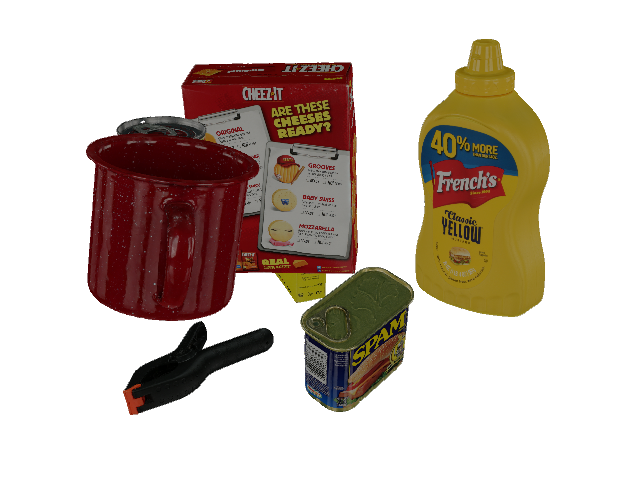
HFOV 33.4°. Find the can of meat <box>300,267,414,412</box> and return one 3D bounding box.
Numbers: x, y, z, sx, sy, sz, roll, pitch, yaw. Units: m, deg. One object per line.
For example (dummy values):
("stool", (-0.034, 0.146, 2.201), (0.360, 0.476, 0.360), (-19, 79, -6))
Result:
("can of meat", (0.031, 0.086, 0.913), (0.058, 0.084, 0.101), (32, 50, 30))

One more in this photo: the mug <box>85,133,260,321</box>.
("mug", (-0.081, -0.003, 0.575), (0.093, 0.081, 0.117), (3, 19, -17))

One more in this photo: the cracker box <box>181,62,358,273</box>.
("cracker box", (-0.046, -0.072, 1.090), (0.164, 0.214, 0.072), (0, 30, 6))

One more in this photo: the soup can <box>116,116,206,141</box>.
("soup can", (-0.122, -0.038, 0.828), (0.068, 0.102, 0.068), (2, 23, -1))

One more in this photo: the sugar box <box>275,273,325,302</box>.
("sugar box", (-0.026, -0.024, 1.290), (0.048, 0.176, 0.093), (-10, 25, -17))

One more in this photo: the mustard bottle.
("mustard bottle", (0.114, -0.046, 0.756), (0.096, 0.192, 0.058), (18, 29, 39))

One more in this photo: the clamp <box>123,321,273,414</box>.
("clamp", (-0.132, 0.131, 1.127), (0.120, 0.039, 0.171), (-9, 20, 36))
